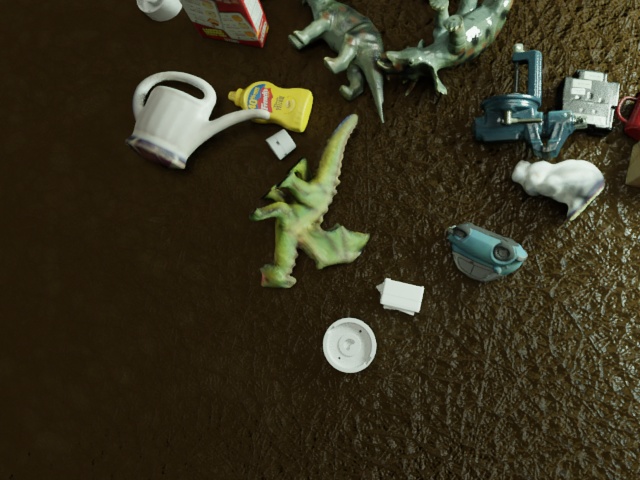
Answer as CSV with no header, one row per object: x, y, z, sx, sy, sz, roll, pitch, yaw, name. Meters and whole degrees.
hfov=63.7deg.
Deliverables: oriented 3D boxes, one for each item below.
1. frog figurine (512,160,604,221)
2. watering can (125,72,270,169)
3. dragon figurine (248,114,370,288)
0.485,-0.126,1.051,0.139,0.120,0.161,-32,67,-31,frog figurine
-0.299,-0.262,1.169,0.349,0.103,0.225,23,85,19,watering can
0.003,-0.057,1.124,0.410,0.123,0.242,-43,96,1,dragon figurine
